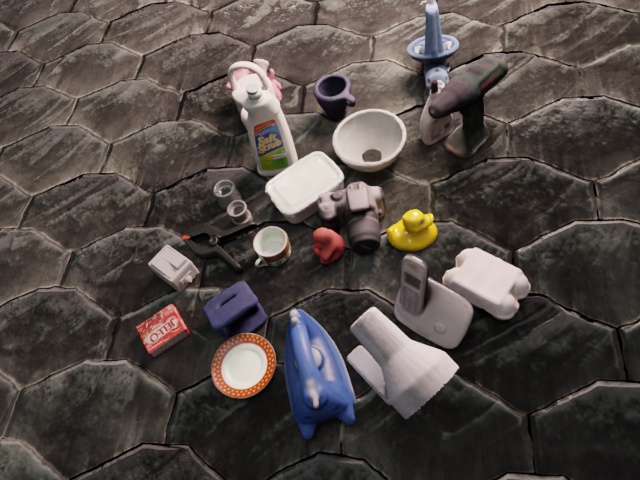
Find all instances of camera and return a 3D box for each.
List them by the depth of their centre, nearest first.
[{"bbox_3d":[0.070,-0.044,1.196,0.143,0.101,0.136,-10,58,6],"label":"camera"}]

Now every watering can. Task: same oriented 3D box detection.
[{"bbox_3d":[-0.161,-0.360,1.382,0.101,0.194,0.172,-14,57,4],"label":"watering can"}]

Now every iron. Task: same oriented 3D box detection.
[{"bbox_3d":[-0.023,0.213,1.034,0.118,0.142,0.258,-19,57,0],"label":"iron"}]

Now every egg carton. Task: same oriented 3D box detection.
[{"bbox_3d":[0.314,0.083,1.085,0.150,0.069,0.107,28,69,26],"label":"egg carton"}]

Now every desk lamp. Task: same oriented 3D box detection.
[{"bbox_3d":[0.127,0.208,0.962,0.118,0.214,0.202,-41,59,-13],"label":"desk lamp"}]

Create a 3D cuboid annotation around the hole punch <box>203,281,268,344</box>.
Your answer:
[{"bbox_3d":[-0.177,0.138,1.143,0.109,0.091,0.101,-36,58,-10],"label":"hole punch"}]

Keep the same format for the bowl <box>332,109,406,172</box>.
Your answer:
[{"bbox_3d":[0.115,-0.214,1.305,0.167,0.075,0.167,-5,58,9],"label":"bowl"}]

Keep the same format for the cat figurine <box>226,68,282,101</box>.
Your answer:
[{"bbox_3d":[-0.170,-0.400,1.454,0.127,0.118,0.067,-14,57,4],"label":"cat figurine"}]

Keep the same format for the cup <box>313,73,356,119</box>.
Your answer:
[{"bbox_3d":[0.046,-0.333,1.381,0.117,0.095,0.092,35,72,28],"label":"cup"}]

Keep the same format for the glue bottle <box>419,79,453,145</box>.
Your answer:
[{"bbox_3d":[0.255,-0.287,1.262,0.078,0.173,0.037,-29,57,-6],"label":"glue bottle"}]

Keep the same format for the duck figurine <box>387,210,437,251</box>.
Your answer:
[{"bbox_3d":[0.186,-0.028,1.170,0.104,0.086,0.077,-10,58,6],"label":"duck figurine"}]

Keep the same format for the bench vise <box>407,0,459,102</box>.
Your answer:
[{"bbox_3d":[0.275,-0.438,1.321,0.121,0.220,0.207,-21,57,-1],"label":"bench vise"}]

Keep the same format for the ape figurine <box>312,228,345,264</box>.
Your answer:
[{"bbox_3d":[0.011,0.004,1.184,0.076,0.092,0.078,-1,59,11],"label":"ape figurine"}]

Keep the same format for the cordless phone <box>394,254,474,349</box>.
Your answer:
[{"bbox_3d":[0.202,0.105,1.026,0.147,0.185,0.094,27,68,25],"label":"cordless phone"}]

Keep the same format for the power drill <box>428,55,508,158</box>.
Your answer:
[{"bbox_3d":[0.313,-0.277,1.222,0.075,0.209,0.230,35,71,28],"label":"power drill"}]
